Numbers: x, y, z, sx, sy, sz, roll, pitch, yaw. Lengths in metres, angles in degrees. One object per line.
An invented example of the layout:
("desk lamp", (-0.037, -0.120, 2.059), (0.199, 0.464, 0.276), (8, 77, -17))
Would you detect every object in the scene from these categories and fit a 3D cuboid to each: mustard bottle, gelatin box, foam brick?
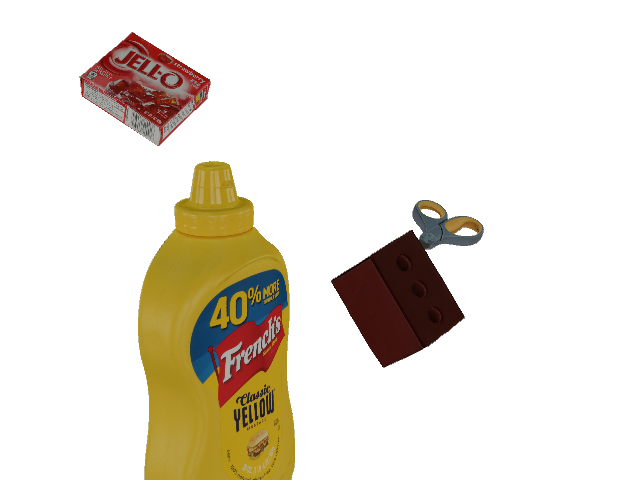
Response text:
("mustard bottle", (-0.054, 0.053, 0.570), (0.058, 0.192, 0.096), (11, 20, 36))
("gelatin box", (-0.154, -0.135, 0.936), (0.089, 0.073, 0.030), (33, -35, 10))
("foam brick", (0.056, 0.043, 0.780), (0.052, 0.078, 0.051), (-30, -2, -43))

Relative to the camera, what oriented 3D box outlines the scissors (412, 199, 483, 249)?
("scissors", (0.114, -0.011, 1.229), (0.096, 0.016, 0.201), (38, 31, 32))
